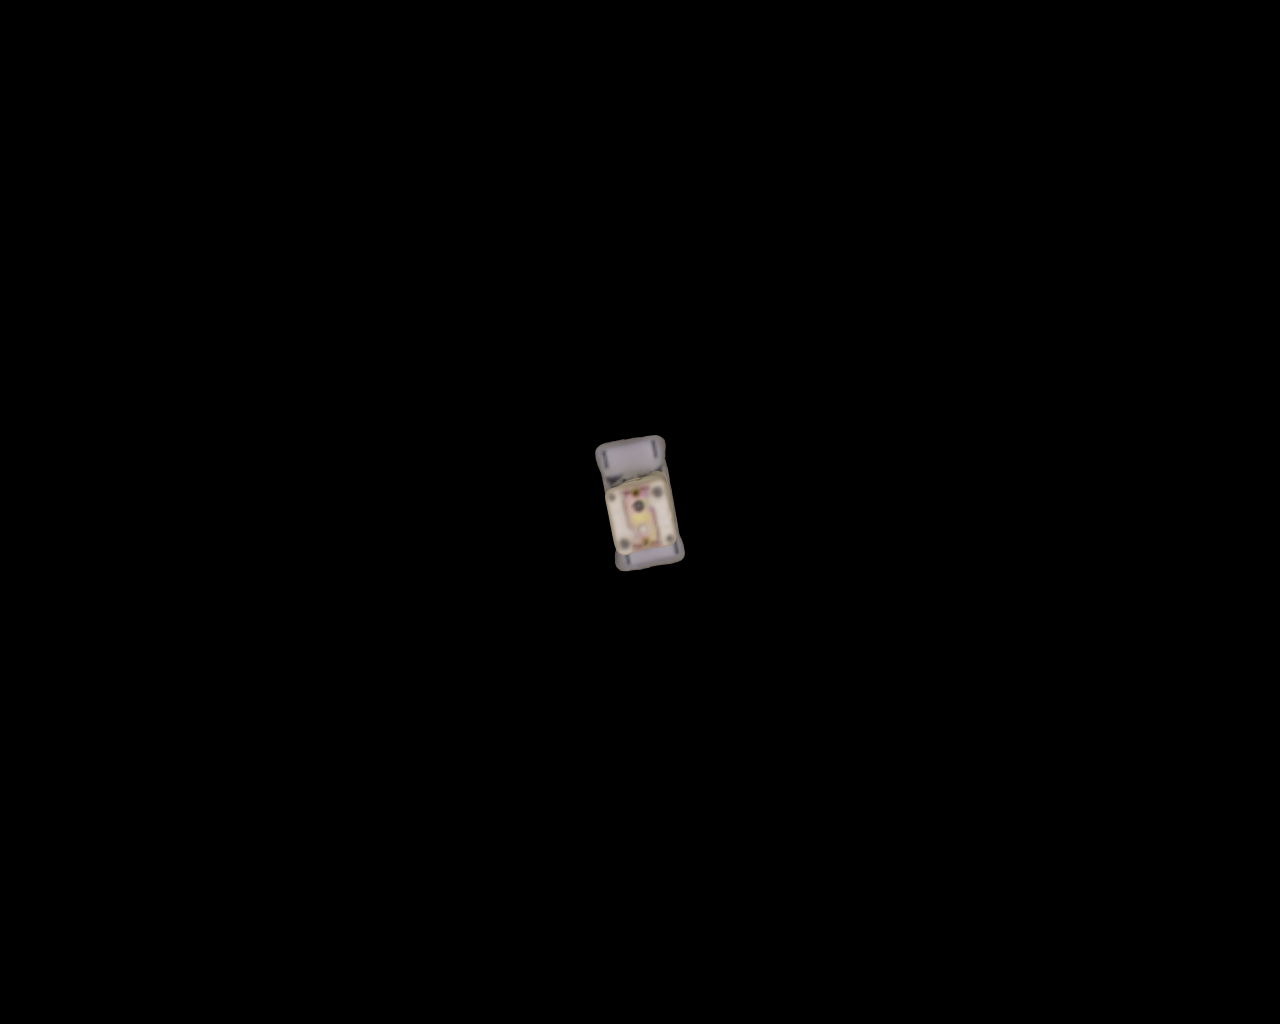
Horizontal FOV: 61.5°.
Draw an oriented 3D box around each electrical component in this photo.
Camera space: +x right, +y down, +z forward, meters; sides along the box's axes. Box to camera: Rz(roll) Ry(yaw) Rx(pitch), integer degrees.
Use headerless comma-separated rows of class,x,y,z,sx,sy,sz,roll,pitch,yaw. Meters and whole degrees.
electrical component,0.001,-0.003,0.650,0.042,0.081,0.064,-11,12,2
